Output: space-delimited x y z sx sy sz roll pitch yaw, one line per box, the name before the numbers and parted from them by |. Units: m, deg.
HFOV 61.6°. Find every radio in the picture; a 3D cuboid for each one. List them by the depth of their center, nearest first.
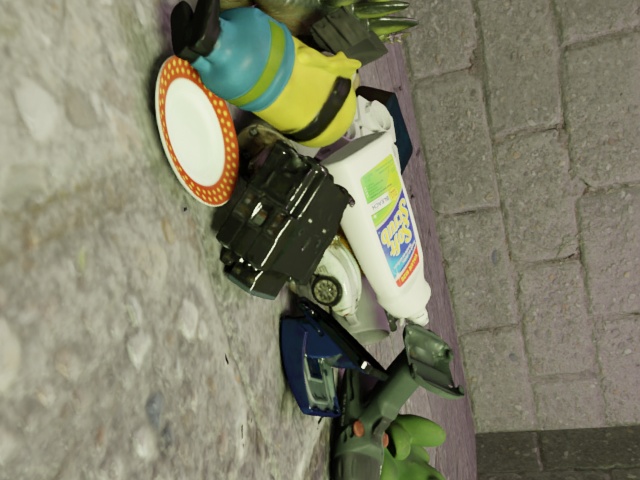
radio | 0.109 -0.184 1.039 0.131 0.073 0.229 -63 155 -10

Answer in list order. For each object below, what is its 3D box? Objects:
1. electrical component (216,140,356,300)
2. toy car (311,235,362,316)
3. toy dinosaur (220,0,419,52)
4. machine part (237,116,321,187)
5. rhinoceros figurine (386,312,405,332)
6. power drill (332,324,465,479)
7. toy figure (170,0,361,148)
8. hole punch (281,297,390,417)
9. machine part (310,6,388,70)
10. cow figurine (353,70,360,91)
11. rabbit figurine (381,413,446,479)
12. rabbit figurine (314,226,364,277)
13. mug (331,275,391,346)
electrical component | -0.033 -0.010 0.507 0.134 0.058 0.114 -59 155 0
toy car | -0.001 -0.002 0.651 0.201 0.056 0.073 64 18 -1
toy dinosaur | 0.013 -0.260 0.640 0.471 0.199 0.105 -41 118 -68
machine part | -0.029 -0.126 0.602 0.243 0.079 0.079 -62 140 -50
rhinoceros figurine | 0.107 0.117 0.961 0.190 0.073 0.112 31 50 -68
power drill | 0.087 0.220 0.668 0.232 0.086 0.207 -86 -158 -57
toy figure | -0.043 -0.141 0.468 0.180 0.082 0.089 11 107 -45
hole punch | 0.004 0.138 0.619 0.116 0.092 0.142 47 4 29
machine part | 0.027 -0.197 0.557 0.139 0.084 0.039 -24 98 -81
cow figurine | 0.037 -0.356 0.973 0.127 0.086 0.194 -43 124 -77
rabbit figurine | 0.102 0.308 0.766 0.170 0.121 0.159 62 -33 24
rabbit figurine | 0.046 -0.010 0.756 0.162 0.122 0.173 37 62 -18
mug | 0.048 0.093 0.789 0.109 0.081 0.107 43 30 -56
